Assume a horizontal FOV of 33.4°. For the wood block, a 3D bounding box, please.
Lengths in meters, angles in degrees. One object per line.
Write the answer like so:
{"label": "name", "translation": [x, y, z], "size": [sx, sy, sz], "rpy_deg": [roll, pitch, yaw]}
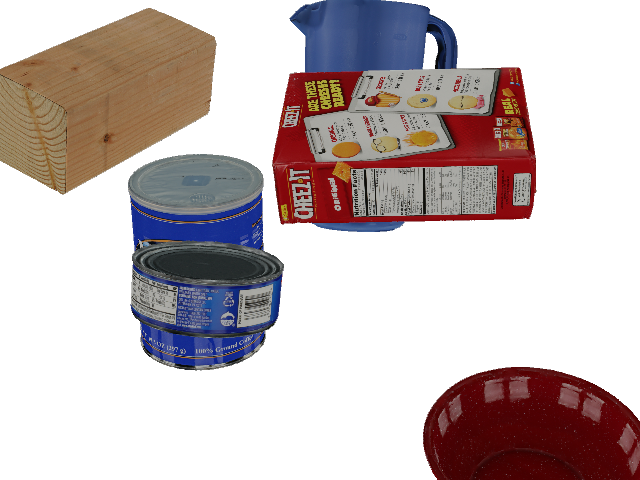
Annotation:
{"label": "wood block", "translation": [-0.198, -0.137, 1.003], "size": [0.090, 0.091, 0.205], "rpy_deg": [27, 39, 22]}

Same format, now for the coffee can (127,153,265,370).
{"label": "coffee can", "translation": [-0.095, 0.015, 0.839], "size": [0.103, 0.140, 0.103], "rpy_deg": [0, 26, 0]}

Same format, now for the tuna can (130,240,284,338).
{"label": "tuna can", "translation": [-0.065, 0.027, 0.606], "size": [0.086, 0.034, 0.086], "rpy_deg": [5, 13, -1]}

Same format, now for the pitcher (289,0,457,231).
{"label": "pitcher", "translation": [0.054, -0.135, 1.144], "size": [0.149, 0.243, 0.144], "rpy_deg": [6, 9, 24]}

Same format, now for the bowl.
{"label": "bowl", "translation": [0.154, 0.164, 0.769], "size": [0.162, 0.055, 0.162], "rpy_deg": [-1, 35, 0]}

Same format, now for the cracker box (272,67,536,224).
{"label": "cracker box", "translation": [0.074, -0.084, 0.933], "size": [0.214, 0.072, 0.164], "rpy_deg": [-1, 35, 6]}
